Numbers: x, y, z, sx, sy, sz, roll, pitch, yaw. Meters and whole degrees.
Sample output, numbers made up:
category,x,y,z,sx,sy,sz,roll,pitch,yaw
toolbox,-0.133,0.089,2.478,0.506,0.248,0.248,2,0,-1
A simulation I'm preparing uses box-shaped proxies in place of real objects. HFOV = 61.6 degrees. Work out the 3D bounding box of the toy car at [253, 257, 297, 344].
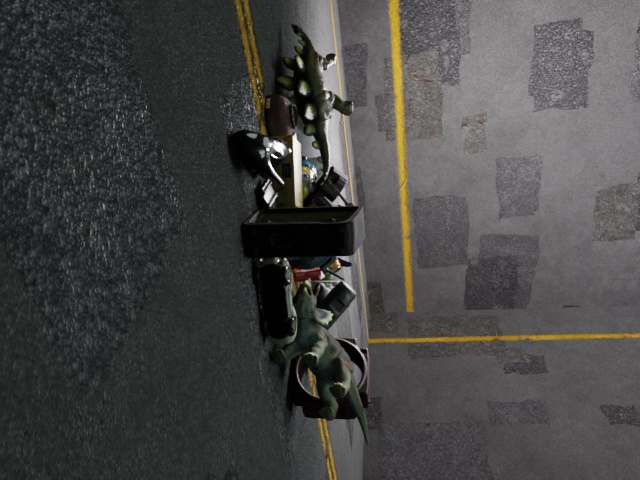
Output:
category,x,y,z,sx,sy,sz,roll,pitch,yaw
toy car,-0.092,0.125,1.124,0.056,0.074,0.201,-58,144,-68

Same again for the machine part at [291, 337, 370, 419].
category,x,y,z,sx,sy,sz,roll,pitch,yaw
machine part,0.029,0.353,1.391,0.201,0.201,0.087,-83,170,-45

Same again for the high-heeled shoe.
category,x,y,z,sx,sy,sz,roll,pitch,yaw
high-heeled shoe,-0.131,-0.195,1.098,0.145,0.086,0.249,45,11,-28

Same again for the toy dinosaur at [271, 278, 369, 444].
category,x,y,z,sx,sy,sz,roll,pitch,yaw
toy dinosaur,0.013,0.279,1.270,0.404,0.131,0.192,59,30,-18

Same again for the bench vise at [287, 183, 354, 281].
category,x,y,z,sx,sy,sz,roll,pitch,yaw
bench vise,0.004,0.002,1.342,0.129,0.223,0.240,39,-16,33

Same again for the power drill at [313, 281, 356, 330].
category,x,y,z,sx,sy,sz,roll,pitch,yaw
power drill,-0.009,0.195,1.440,0.086,0.232,0.207,43,2,-4

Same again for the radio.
category,x,y,z,sx,sy,sz,roll,pitch,yaw
radio,-0.032,-0.017,1.067,0.131,0.230,0.073,-53,139,-68

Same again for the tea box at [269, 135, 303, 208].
category,x,y,z,sx,sy,sz,roll,pitch,yaw
tea box,-0.083,-0.155,1.284,0.098,0.068,0.169,27,62,-79

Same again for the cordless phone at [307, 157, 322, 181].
category,x,y,z,sx,sy,sz,roll,pitch,yaw
cordless phone,-0.039,-0.161,1.572,0.184,0.089,0.146,-32,120,-58

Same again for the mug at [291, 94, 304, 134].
category,x,y,z,sx,sy,sz,roll,pitch,yaw
mug,-0.058,-0.369,1.512,0.109,0.081,0.107,41,37,-61

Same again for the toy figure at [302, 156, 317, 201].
category,x,y,z,sx,sy,sz,roll,pitch,yaw
toy figure,-0.051,-0.160,1.445,0.180,0.082,0.089,-91,-153,-62

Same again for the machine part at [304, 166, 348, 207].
category,x,y,z,sx,sy,sz,roll,pitch,yaw
machine part,0.004,-0.121,1.447,0.056,0.179,0.179,38,25,-11

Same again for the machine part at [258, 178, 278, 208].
category,x,y,z,sx,sy,sz,roll,pitch,yaw
machine part,-0.110,-0.063,1.191,0.084,0.039,0.138,-86,168,-64

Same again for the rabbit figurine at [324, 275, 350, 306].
category,x,y,z,sx,sy,sz,roll,pitch,yaw
rabbit figurine,0.023,0.148,1.715,0.159,0.121,0.170,52,21,-80

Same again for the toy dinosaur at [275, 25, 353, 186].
category,x,y,z,sx,sy,sz,roll,pitch,yaw
toy dinosaur,-0.017,-0.365,1.420,0.198,0.105,0.471,-7,77,-47

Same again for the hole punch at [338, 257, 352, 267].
category,x,y,z,sx,sy,sz,roll,pitch,yaw
hole punch,0.037,0.043,1.654,0.142,0.116,0.092,-175,-101,-77
